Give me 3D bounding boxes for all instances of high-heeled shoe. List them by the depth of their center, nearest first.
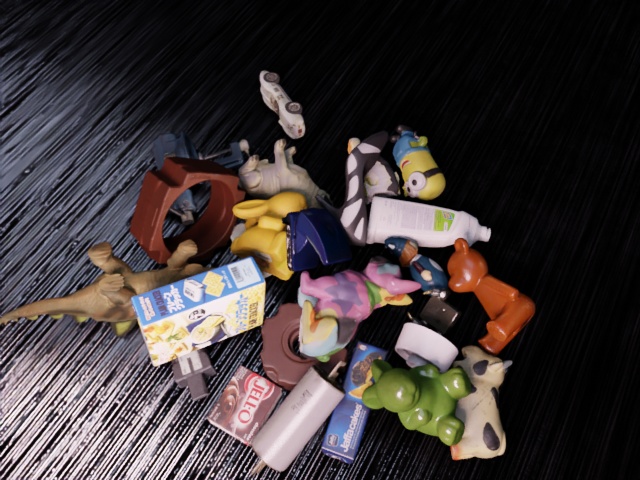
[{"bbox_3d":[0.102,-0.108,1.100,0.145,0.086,0.249,41,76,8],"label":"high-heeled shoe"}]

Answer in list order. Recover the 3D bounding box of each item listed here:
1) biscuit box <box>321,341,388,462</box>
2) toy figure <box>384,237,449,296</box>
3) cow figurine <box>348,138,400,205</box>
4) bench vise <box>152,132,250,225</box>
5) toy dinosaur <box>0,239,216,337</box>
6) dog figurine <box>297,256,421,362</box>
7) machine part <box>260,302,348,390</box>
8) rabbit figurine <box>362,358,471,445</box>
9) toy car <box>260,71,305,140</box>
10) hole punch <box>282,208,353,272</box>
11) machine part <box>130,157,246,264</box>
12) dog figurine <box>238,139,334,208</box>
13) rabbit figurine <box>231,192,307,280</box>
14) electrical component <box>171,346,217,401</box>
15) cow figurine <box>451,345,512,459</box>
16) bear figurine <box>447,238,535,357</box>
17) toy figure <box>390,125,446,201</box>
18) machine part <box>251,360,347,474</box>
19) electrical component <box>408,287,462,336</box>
[{"bbox_3d":[0.063,0.287,0.956,0.063,0.059,0.202,17,63,12],"label":"biscuit box"},{"bbox_3d":[0.193,0.047,1.076,0.058,0.064,0.154,-38,81,-22],"label":"toy figure"},{"bbox_3d":[0.120,-0.164,1.205,0.098,0.068,0.167,-10,64,-10],"label":"cow figurine"},{"bbox_3d":[-0.266,-0.153,1.185,0.241,0.128,0.224,-19,60,-1],"label":"bench vise"},{"bbox_3d":[-0.362,0.102,0.992,0.472,0.198,0.105,-3,51,-12],"label":"toy dinosaur"},{"bbox_3d":[0.070,0.119,0.962,0.219,0.108,0.191,-2,58,-4],"label":"dog figurine"},{"bbox_3d":[-0.029,0.197,1.013,0.179,0.056,0.179,-1,61,2],"label":"machine part"},{"bbox_3d":[0.146,0.241,0.871,0.159,0.170,0.121,9,73,43],"label":"rabbit figurine"},{"bbox_3d":[-0.095,-0.329,1.303,0.056,0.073,0.202,-27,63,-14],"label":"toy car"},{"bbox_3d":[-0.002,-0.003,0.998,0.092,0.142,0.115,-4,92,32],"label":"hole punch"},{"bbox_3d":[-0.261,-0.058,1.064,0.087,0.200,0.201,35,22,32],"label":"machine part"},{"bbox_3d":[-0.079,-0.096,1.167,0.172,0.121,0.190,-32,79,21],"label":"dog figurine"},{"bbox_3d":[-0.093,-0.025,1.084,0.163,0.121,0.173,16,65,28],"label":"rabbit figurine"},{"bbox_3d":[-0.233,0.242,0.999,0.075,0.047,0.119,-24,63,-11],"label":"electrical component"},{"bbox_3d":[0.278,0.278,0.940,0.127,0.085,0.195,-5,58,6],"label":"cow figurine"},{"bbox_3d":[0.301,0.100,1.017,0.132,0.120,0.196,-39,66,-21],"label":"bear figurine"},{"bbox_3d":[0.217,-0.172,1.195,0.089,0.082,0.180,-14,63,-2],"label":"toy figure"},{"bbox_3d":[-0.036,0.301,0.913,0.079,0.079,0.243,39,89,21],"label":"machine part"},{"bbox_3d":[0.219,0.140,1.022,0.078,0.045,0.102,44,107,28],"label":"electrical component"}]
